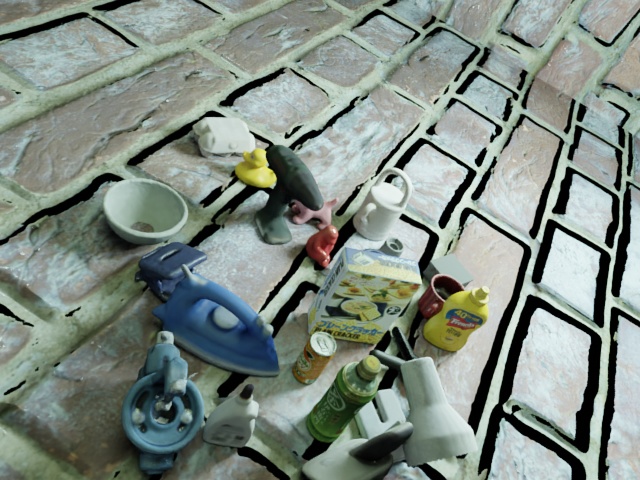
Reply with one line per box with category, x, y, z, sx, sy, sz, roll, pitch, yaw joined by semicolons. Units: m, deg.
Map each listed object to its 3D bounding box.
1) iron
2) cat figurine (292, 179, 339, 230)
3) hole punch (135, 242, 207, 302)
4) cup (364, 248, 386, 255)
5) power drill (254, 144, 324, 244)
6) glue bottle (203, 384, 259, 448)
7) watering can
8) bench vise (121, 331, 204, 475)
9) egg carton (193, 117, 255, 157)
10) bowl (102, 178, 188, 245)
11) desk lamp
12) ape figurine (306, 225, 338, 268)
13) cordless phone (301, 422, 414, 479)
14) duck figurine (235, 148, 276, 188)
iron;-0.166;0.146;1.042;0.258;0.141;0.119;29;42;1
cat figurine;-0.018;-0.092;1.373;0.128;0.117;0.067;11;45;-18
hole punch;-0.289;0.049;1.110;0.101;0.091;0.109;40;43;13
cup;0.097;0.079;1.282;0.118;0.095;0.091;9;45;-20
power drill;-0.073;-0.092;1.275;0.076;0.208;0.229;-5;51;-31
glue bottle;-0.132;0.275;0.909;0.078;0.173;0.037;16;43;-13
watering can;0.166;-0.101;1.422;0.101;0.194;0.173;30;42;3
bench vise;-0.245;0.220;0.869;0.122;0.219;0.207;-8;53;-33
egg carton;-0.243;-0.259;1.454;0.151;0.069;0.107;-8;53;-33
bowl;-0.362;-0.045;1.176;0.168;0.074;0.167;15;43;-14
desk lamp;0.158;0.313;0.995;0.118;0.213;0.203;-1;49;-29
ape figurine;0.012;0.005;1.312;0.076;0.092;0.078;43;44;16
cordless phone;0.064;0.352;0.929;0.148;0.185;0.094;-15;57;-37
duck figurine;-0.151;-0.185;1.417;0.104;0.086;0.077;22;42;-7
